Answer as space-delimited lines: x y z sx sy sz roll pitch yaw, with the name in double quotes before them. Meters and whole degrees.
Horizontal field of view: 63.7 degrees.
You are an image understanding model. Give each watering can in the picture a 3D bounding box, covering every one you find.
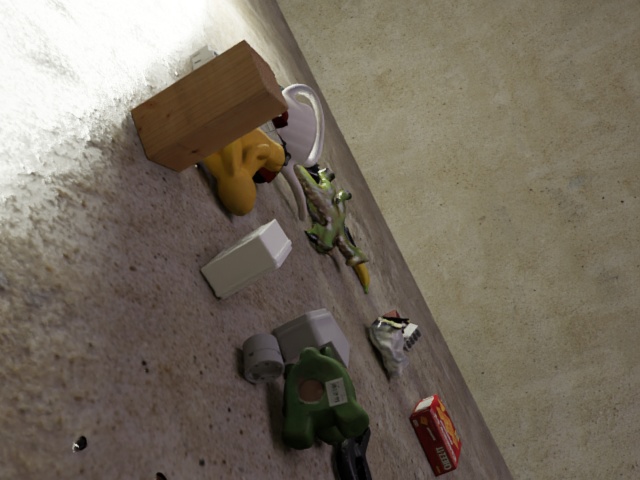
"watering can" -0.083 -0.232 1.290 0.223 0.104 0.350 12 82 -40

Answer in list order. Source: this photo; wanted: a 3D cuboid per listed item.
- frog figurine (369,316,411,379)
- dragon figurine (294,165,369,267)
"frog figurine" 0.193 0.299 1.440 0.137 0.123 0.159 -22 121 -86
"dragon figurine" 0.004 -0.072 1.431 0.404 0.121 0.249 44 29 -30
